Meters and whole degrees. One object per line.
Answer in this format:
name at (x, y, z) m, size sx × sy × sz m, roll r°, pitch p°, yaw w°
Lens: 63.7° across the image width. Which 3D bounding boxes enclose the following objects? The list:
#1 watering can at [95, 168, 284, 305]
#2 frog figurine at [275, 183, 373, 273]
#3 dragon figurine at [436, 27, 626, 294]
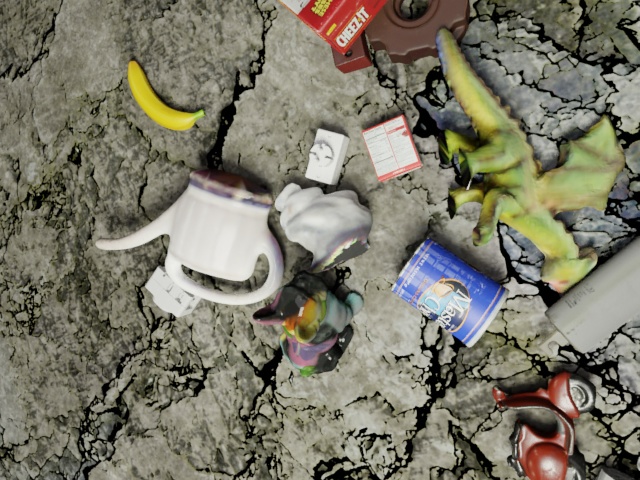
watering can at (-0.218, -0.019, 0.895) m, size 0.348 × 0.104 × 0.223 m, roll 19°, pitch 97°, yaw 8°
frog figurine at (0.003, -0.042, 0.828) m, size 0.138 × 0.120 × 0.161 m, roll -29°, pitch 71°, yaw -15°
dragon figurine at (0.307, -0.121, 0.745) m, size 0.243 × 0.122 × 0.410 m, roll -7°, pitch 91°, yaw 1°
